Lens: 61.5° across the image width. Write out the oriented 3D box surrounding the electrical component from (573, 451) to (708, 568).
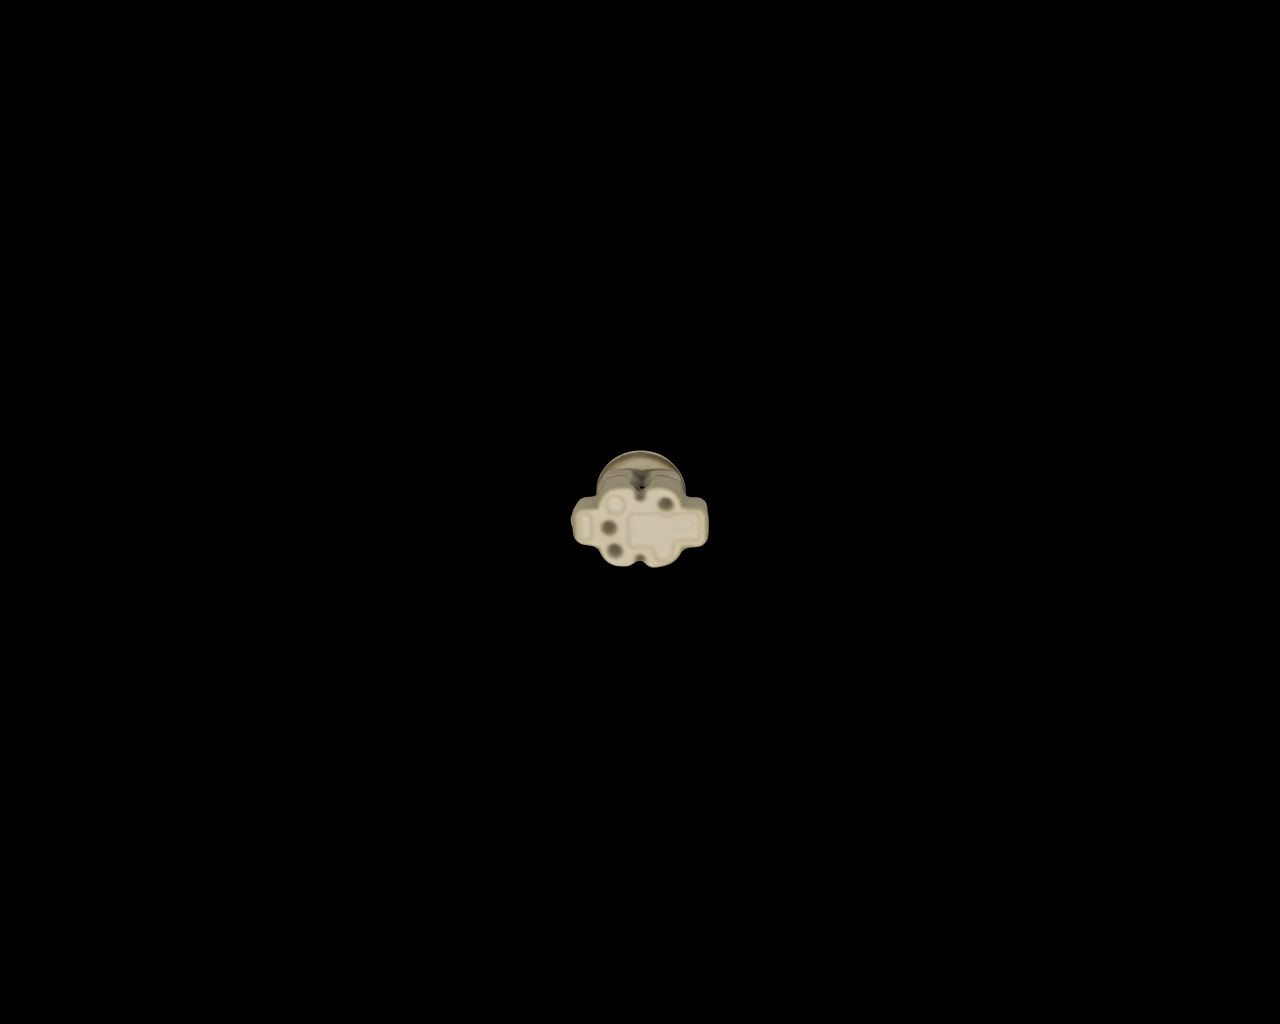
[{"bbox_3d":[0.001,-0.003,0.650,0.078,0.058,0.057,0,25,0],"label":"electrical component"}]
